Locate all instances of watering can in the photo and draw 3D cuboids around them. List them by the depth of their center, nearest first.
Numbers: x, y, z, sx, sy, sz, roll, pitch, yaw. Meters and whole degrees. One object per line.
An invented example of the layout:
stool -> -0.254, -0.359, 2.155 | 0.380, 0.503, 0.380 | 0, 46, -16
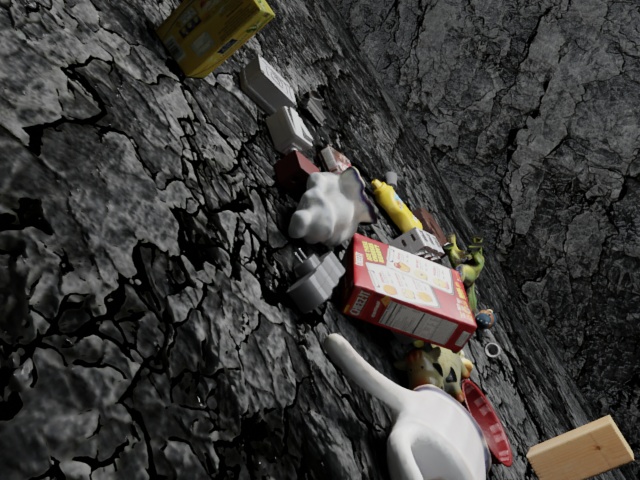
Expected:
watering can -> 0.133, 0.256, 0.682 | 0.103, 0.350, 0.225 | -33, -9, 20

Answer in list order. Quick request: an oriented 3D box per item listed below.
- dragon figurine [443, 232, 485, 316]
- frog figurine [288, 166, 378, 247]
dragon figurine -> 0.434, 0.118, 1.497 | 0.122, 0.240, 0.417 | -8, 19, 24
frog figurine -> 0.003, -0.044, 0.872 | 0.161, 0.134, 0.124 | -32, 42, -27
